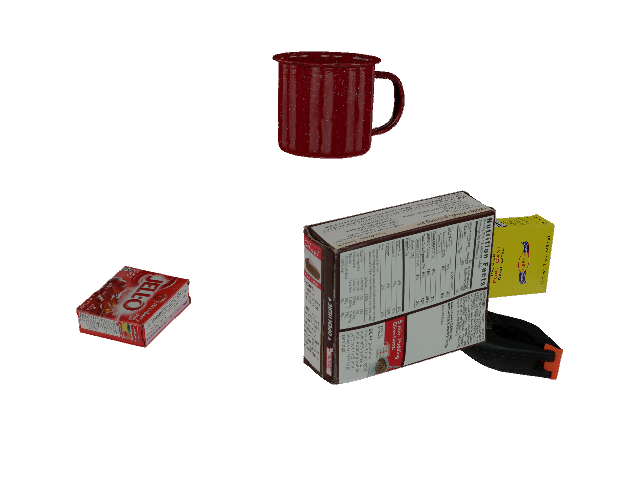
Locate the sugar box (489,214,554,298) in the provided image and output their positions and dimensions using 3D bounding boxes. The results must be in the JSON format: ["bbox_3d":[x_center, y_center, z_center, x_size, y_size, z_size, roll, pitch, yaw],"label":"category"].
[{"bbox_3d":[0.192,0.023,1.286,0.176,0.093,0.048,-6,20,-23],"label":"sugar box"}]

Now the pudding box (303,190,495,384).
[{"bbox_3d":[0.046,0.027,0.619,0.113,0.090,0.039,-14,28,-28],"label":"pudding box"}]

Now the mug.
[{"bbox_3d":[0.016,-0.118,0.924,0.117,0.081,0.093,-3,16,-15],"label":"mug"}]

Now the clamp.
[{"bbox_3d":[0.150,0.081,1.004,0.172,0.039,0.120,20,32,24],"label":"clamp"}]

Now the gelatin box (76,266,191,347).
[{"bbox_3d":[-0.176,0.061,1.014,0.073,0.030,0.089,11,31,21],"label":"gelatin box"}]
